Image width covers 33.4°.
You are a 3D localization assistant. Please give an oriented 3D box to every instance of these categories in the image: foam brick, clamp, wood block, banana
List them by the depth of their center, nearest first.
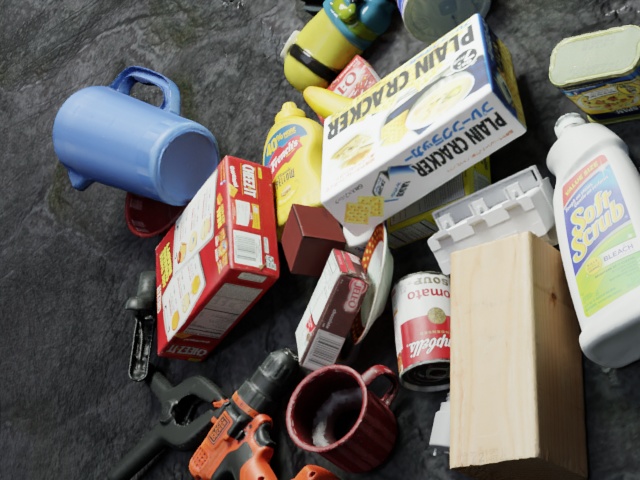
[{"bbox_3d":[0.178,0.110,0.964,0.090,0.090,0.206,-18,56,38],"label":"wood block"},{"bbox_3d":[-0.008,0.001,1.203,0.078,0.053,0.051,-109,33,-59],"label":"foam brick"},{"bbox_3d":[0.070,-0.155,1.238,0.198,0.037,0.069,-4,78,28],"label":"banana"},{"bbox_3d":[-0.182,0.226,1.310,0.210,0.036,0.164,-8,60,44],"label":"clamp"},{"bbox_3d":[-0.227,0.102,1.389,0.171,0.039,0.120,-81,0,-70],"label":"clamp"}]

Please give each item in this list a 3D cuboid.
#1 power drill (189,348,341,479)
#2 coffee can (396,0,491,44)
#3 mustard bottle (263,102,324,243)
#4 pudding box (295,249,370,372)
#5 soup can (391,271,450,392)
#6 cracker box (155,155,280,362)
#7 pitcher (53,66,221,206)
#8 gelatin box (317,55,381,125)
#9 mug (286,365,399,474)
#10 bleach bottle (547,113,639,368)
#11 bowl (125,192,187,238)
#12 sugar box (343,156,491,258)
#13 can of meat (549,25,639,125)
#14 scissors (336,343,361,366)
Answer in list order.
[{"bbox_3d":[-0.050,0.231,1.161,0.184,0.057,0.188,-56,39,7],"label":"power drill"},{"bbox_3d":[0.128,-0.311,1.235,0.103,0.102,0.140,-38,46,25],"label":"coffee can"},{"bbox_3d":[-0.028,-0.093,1.311,0.096,0.058,0.191,-36,46,34],"label":"mustard bottle"},{"bbox_3d":[0.012,0.075,1.126,0.090,0.039,0.113,-102,36,-74],"label":"pudding box"},{"bbox_3d":[0.108,0.091,1.062,0.069,0.068,0.102,-28,50,33],"label":"soup can"},{"bbox_3d":[-0.128,0.027,1.299,0.214,0.072,0.164,-48,38,43],"label":"cracker box"},{"bbox_3d":[-0.236,-0.132,1.410,0.144,0.149,0.243,-28,31,-32],"label":"pitcher"},{"bbox_3d":[0.037,-0.171,1.308,0.089,0.030,0.073,-46,43,17],"label":"gelatin box"},{"bbox_3d":[0.034,0.176,1.076,0.117,0.081,0.093,-48,44,-3],"label":"mug"},{"bbox_3d":[0.256,-0.014,0.975,0.103,0.068,0.251,-35,45,28],"label":"bleach bottle"},{"bbox_3d":[-0.199,-0.069,1.475,0.162,0.055,0.162,-24,53,36],"label":"bowl"},{"bbox_3d":[0.103,-0.049,1.163,0.177,0.048,0.093,-23,54,41],"label":"sugar box"},{"bbox_3d":[0.280,-0.156,1.010,0.102,0.083,0.057,-6,65,44],"label":"can of meat"},{"bbox_3d":[0.011,0.057,1.221,0.096,0.016,0.202,-29,50,34],"label":"scissors"}]
